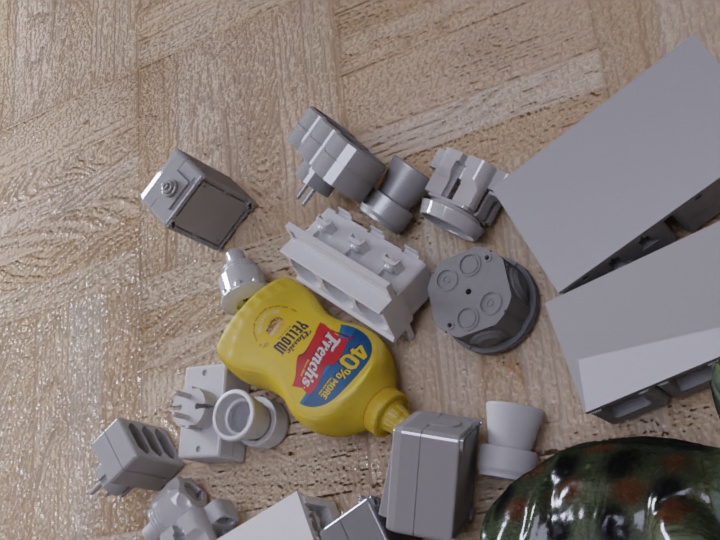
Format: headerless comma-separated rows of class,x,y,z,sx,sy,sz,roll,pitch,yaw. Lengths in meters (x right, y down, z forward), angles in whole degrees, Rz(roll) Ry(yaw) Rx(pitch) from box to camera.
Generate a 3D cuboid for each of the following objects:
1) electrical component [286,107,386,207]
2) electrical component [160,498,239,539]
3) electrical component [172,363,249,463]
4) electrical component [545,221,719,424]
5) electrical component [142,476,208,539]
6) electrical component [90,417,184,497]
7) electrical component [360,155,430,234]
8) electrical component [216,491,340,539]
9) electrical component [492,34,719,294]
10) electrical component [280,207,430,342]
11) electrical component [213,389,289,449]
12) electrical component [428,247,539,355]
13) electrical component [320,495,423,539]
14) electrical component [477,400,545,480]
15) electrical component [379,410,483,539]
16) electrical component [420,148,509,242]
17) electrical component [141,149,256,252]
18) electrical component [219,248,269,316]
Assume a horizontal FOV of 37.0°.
electrical component,-0.033,-0.089,0.949,0.073,0.052,0.138,-54,29,8
electrical component,-0.131,0.242,0.918,0.078,0.058,0.057,-43,54,15
electrical component,-0.140,0.124,0.953,0.047,0.076,0.083,-8,70,30
electrical component,0.222,0.038,0.761,0.150,0.062,0.089,-27,61,22
electrical component,-0.168,0.217,0.959,0.062,0.043,0.043,-46,56,12
electrical component,-0.216,0.182,0.987,0.077,0.066,0.047,-45,56,12
electrical component,0.032,-0.064,0.928,0.045,0.045,0.055,39,97,35
electrical component,-0.043,0.266,0.851,0.089,0.062,0.150,-34,59,19
electrical component,0.209,-0.069,0.807,0.186,0.060,0.105,-38,58,16
electrical component,0.000,0.000,0.913,0.121,0.078,0.063,31,70,36
electrical component,-0.094,0.130,0.934,0.045,0.055,0.045,-11,68,29
electrical component,0.097,0.024,0.852,0.080,0.051,0.080,-11,68,29
electrical component,0.013,0.221,0.831,0.061,0.062,0.096,-38,57,16
electrical component,0.113,0.130,0.810,0.045,0.045,0.055,3,76,33
electrical component,0.052,0.160,0.810,0.061,0.062,0.096,6,98,20
electrical component,0.085,-0.060,0.885,0.078,0.058,0.057,26,86,36
electrical component,-0.159,-0.070,1.018,0.061,0.096,0.061,-52,55,7
electrical component,-0.110,0.008,0.994,0.048,0.048,0.062,-34,52,18
